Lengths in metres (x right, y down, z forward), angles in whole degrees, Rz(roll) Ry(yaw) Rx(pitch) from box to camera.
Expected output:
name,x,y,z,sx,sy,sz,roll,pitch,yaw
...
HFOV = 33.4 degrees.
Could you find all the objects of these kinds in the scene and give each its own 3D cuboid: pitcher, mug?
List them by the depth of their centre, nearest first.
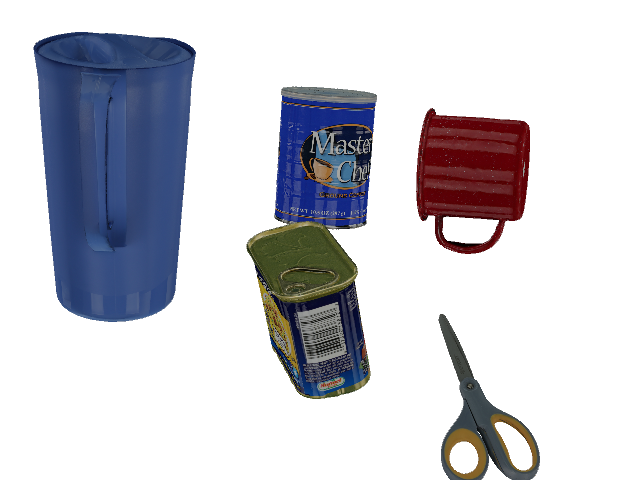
name,x,y,z,sx,sy,sz,roll,pitch,yaw
mug,0.125,-0.047,0.868,0.081,0.117,0.093,5,-7,15
pitcher,-0.180,-0.052,0.926,0.145,0.243,0.148,23,29,38

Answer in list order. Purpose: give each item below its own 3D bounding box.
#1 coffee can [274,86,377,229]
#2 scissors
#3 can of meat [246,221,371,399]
name,x,y,z,sx,sy,sz,roll,pitch,yaw
coffee can,0.005,-0.091,1.152,0.103,0.140,0.103,4,12,-1
scissors,0.129,0.154,1.008,0.096,0.016,0.202,-24,47,-15
can of meat,-0.007,0.047,0.718,0.057,0.084,0.102,-16,27,-11
